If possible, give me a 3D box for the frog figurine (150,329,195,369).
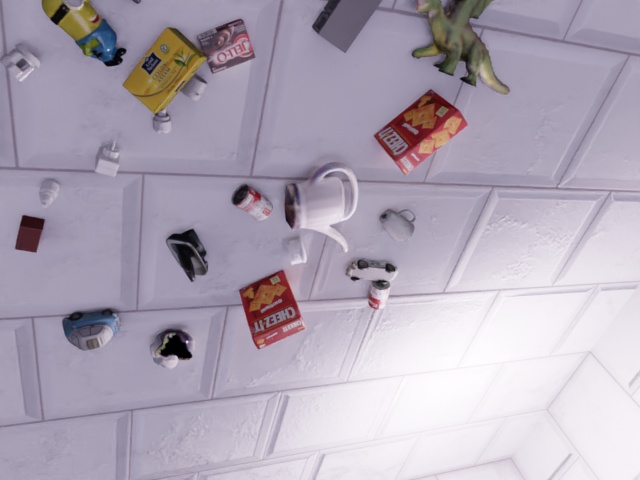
[{"bbox_3d":[-0.489,0.359,1.699,0.138,0.124,0.157,-10,167,-25],"label":"frog figurine"}]

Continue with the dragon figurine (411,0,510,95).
[{"bbox_3d":[0.394,-0.542,1.346,0.409,0.124,0.239,8,114,-30],"label":"dragon figurine"}]

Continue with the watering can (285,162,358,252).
[{"bbox_3d":[0.005,-0.077,1.539,0.225,0.106,0.339,-10,130,-14],"label":"watering can"}]
